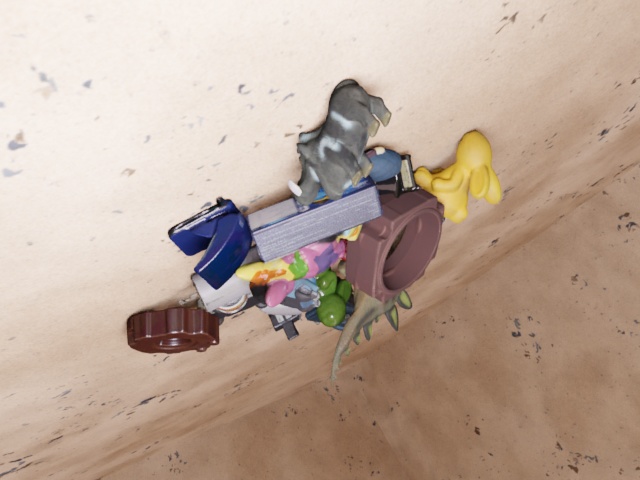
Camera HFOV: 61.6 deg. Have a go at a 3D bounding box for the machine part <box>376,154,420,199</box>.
[{"bbox_3d":[0.110,-0.111,0.959,0.139,0.084,0.039,-14,-178,-20],"label":"machine part"}]

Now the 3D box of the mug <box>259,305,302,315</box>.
[{"bbox_3d":[-0.102,0.144,1.285,0.107,0.081,0.109,4,149,-40],"label":"mug"}]

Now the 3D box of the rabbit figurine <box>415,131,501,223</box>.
[{"bbox_3d":[0.282,-0.130,1.072,0.122,0.163,0.173,9,121,-44],"label":"rabbit figurine"}]

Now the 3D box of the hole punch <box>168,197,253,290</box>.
[{"bbox_3d":[-0.156,0.008,0.837,0.116,0.092,0.142,-32,158,-6],"label":"hole punch"}]

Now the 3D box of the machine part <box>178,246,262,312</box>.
[{"bbox_3d":[-0.149,0.065,1.002,0.243,0.079,0.079,-27,161,-13],"label":"machine part"}]

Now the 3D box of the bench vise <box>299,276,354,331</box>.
[{"bbox_3d":[0.018,0.178,1.432,0.223,0.129,0.240,8,154,-24],"label":"bench vise"}]

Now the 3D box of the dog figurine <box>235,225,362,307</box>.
[{"bbox_3d":[-0.036,0.017,0.900,0.219,0.108,0.191,-39,165,-42],"label":"dog figurine"}]

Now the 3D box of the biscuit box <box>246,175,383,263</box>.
[{"bbox_3d":[-0.007,-0.037,0.824,0.203,0.059,0.062,-21,126,-4],"label":"biscuit box"}]

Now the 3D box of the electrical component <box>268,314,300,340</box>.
[{"bbox_3d":[-0.089,0.199,1.366,0.075,0.119,0.047,-30,161,-10],"label":"electrical component"}]

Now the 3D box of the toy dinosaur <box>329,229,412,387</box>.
[{"bbox_3d":[0.129,0.114,1.210,0.105,0.198,0.471,1,-145,43],"label":"toy dinosaur"}]

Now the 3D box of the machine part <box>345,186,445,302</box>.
[{"bbox_3d":[0.148,0.006,1.040,0.201,0.087,0.201,-27,133,-34],"label":"machine part"}]

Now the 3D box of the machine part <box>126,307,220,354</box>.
[{"bbox_3d":[-0.283,0.180,1.044,0.179,0.056,0.179,-6,157,-2],"label":"machine part"}]

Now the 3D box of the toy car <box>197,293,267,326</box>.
[{"bbox_3d":[-0.174,0.127,1.159,0.202,0.056,0.073,-19,152,-33],"label":"toy car"}]

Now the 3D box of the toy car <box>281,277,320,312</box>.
[{"bbox_3d":[-0.068,0.076,1.097,0.109,0.162,0.103,81,26,-62],"label":"toy car"}]

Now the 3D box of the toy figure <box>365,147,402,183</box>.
[{"bbox_3d":[0.066,-0.118,0.884,0.154,0.064,0.058,-12,-169,-33],"label":"toy figure"}]

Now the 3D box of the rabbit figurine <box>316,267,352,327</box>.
[{"bbox_3d":[0.002,0.124,1.229,0.121,0.170,0.159,-37,160,21],"label":"rabbit figurine"}]

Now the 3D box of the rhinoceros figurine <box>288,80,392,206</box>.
[{"bbox_3d":[0.019,-0.122,0.735,0.190,0.112,0.073,-62,174,36],"label":"rhinoceros figurine"}]
